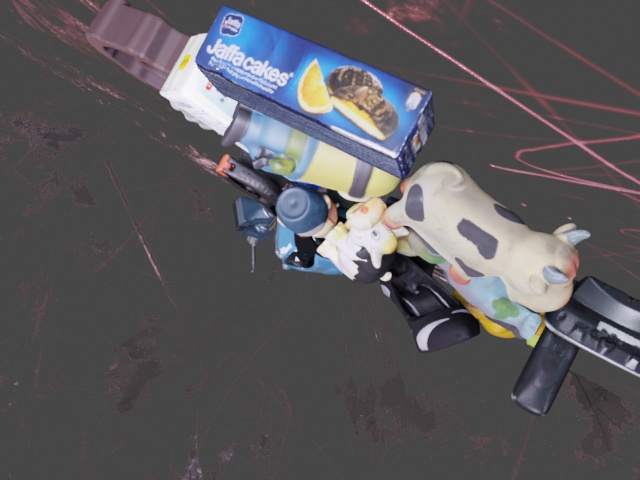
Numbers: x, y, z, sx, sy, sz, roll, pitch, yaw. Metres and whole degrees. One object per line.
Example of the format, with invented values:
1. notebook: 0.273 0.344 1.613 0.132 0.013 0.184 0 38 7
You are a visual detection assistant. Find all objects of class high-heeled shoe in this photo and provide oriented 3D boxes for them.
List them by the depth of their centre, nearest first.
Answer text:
1. high-heeled shoe: 0.133 0.064 0.708 0.248 0.086 0.145 128 121 -81

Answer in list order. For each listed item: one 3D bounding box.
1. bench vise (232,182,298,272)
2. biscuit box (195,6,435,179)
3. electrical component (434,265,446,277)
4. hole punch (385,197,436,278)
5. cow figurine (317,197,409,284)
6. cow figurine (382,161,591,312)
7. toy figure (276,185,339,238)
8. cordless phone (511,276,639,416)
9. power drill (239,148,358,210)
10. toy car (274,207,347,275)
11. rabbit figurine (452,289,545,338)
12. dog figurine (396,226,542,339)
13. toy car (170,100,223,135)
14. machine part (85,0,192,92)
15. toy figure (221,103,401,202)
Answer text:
1. bench vise: -0.045 -0.051 1.079 0.240 0.223 0.129 7 -140 -29
2. biscuit box: -0.007 -0.125 0.451 0.203 0.059 0.062 28 178 17
3. electrical component: 0.227 0.032 0.931 0.115 0.058 0.134 28 177 1
4. hole punch: 0.148 -0.013 0.825 0.142 0.092 0.115 31 149 22
5. cow figurine: 0.058 0.008 0.644 0.098 0.068 0.167 46 165 3
6. cow figurine: 0.168 -0.004 0.530 0.195 0.085 0.127 40 158 -1
7. toy figure: -0.012 -0.031 0.671 0.064 0.057 0.154 7 175 16
8. cordless phone: 0.334 0.150 0.663 0.147 0.184 0.088 29 173 18
9. power drill: -0.041 -0.121 0.812 0.232 0.086 0.207 29 171 -37
10. toy car: -0.002 -0.002 0.800 0.161 0.109 0.103 12 170 -24
11. rabbit figurine: 0.295 0.097 0.834 0.163 0.122 0.173 5 149 22
12. dog figurine: 0.191 0.022 0.681 0.219 0.108 0.191 33 -179 19
13. toy car: -0.167 -0.197 0.820 0.073 0.056 0.202 32 176 -40
14. machine part: -0.189 -0.219 0.659 0.179 0.056 0.179 28 178 1
15. toy figure: -0.002 -0.091 0.536 0.180 0.082 0.089 19 -176 -17
